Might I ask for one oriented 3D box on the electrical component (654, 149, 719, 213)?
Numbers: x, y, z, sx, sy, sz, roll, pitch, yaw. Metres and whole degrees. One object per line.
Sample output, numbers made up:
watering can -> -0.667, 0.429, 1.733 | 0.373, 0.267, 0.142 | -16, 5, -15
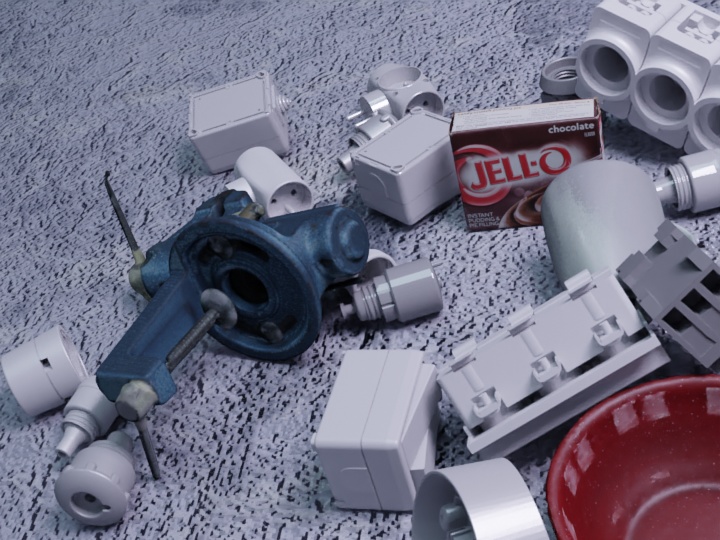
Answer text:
electrical component -> 0.242, -0.063, 0.793 | 0.062, 0.043, 0.043 | -15, 36, 5

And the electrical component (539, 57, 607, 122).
electrical component -> 0.180, -0.148, 0.918 | 0.066, 0.055, 0.048 | 19, 49, 38

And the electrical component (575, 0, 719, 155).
electrical component -> 0.247, -0.146, 0.825 | 0.150, 0.089, 0.062 | 34, 57, 23

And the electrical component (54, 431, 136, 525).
electrical component -> -0.167, 0.131, 0.701 | 0.048, 0.048, 0.062 | -5, 30, 15

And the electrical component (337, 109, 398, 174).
electrical component -> 0.009, -0.108, 0.943 | 0.062, 0.048, 0.048 | -35, 40, -12

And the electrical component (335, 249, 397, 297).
electrical component -> 0.000, 0.000, 0.811 | 0.040, 0.040, 0.046 | -32, 33, -20

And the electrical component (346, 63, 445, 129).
electrical component -> 0.026, -0.151, 0.991 | 0.079, 0.044, 0.077 | -26, 37, -12

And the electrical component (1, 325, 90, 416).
electrical component -> -0.231, 0.075, 0.790 | 0.047, 0.055, 0.055 | -26, 37, -7

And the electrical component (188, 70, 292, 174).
electrical component -> -0.106, -0.137, 1.006 | 0.096, 0.061, 0.061 | -16, 49, 10

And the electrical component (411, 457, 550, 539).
electrical component -> 0.062, 0.147, 0.549 | 0.064, 0.099, 0.099 | -15, 36, -8

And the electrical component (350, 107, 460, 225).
electrical component -> 0.050, -0.086, 0.884 | 0.096, 0.061, 0.062 | -36, 41, -25

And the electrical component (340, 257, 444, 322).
electrical component -> 0.024, 0.019, 0.775 | 0.078, 0.040, 0.040 | -17, 36, 0

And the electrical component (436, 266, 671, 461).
electrical component -> 0.111, 0.054, 0.635 | 0.121, 0.063, 0.079 | -32, 2, 11

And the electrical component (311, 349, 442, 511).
electrical component -> 0.017, 0.093, 0.663 | 0.061, 0.061, 0.096 | -2, 39, 19

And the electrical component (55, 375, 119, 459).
electrical component -> -0.192, 0.105, 0.752 | 0.035, 0.035, 0.061 | 3, 43, 25

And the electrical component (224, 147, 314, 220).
electrical component -> -0.091, -0.064, 0.925 | 0.079, 0.043, 0.077 | -27, 38, -14
